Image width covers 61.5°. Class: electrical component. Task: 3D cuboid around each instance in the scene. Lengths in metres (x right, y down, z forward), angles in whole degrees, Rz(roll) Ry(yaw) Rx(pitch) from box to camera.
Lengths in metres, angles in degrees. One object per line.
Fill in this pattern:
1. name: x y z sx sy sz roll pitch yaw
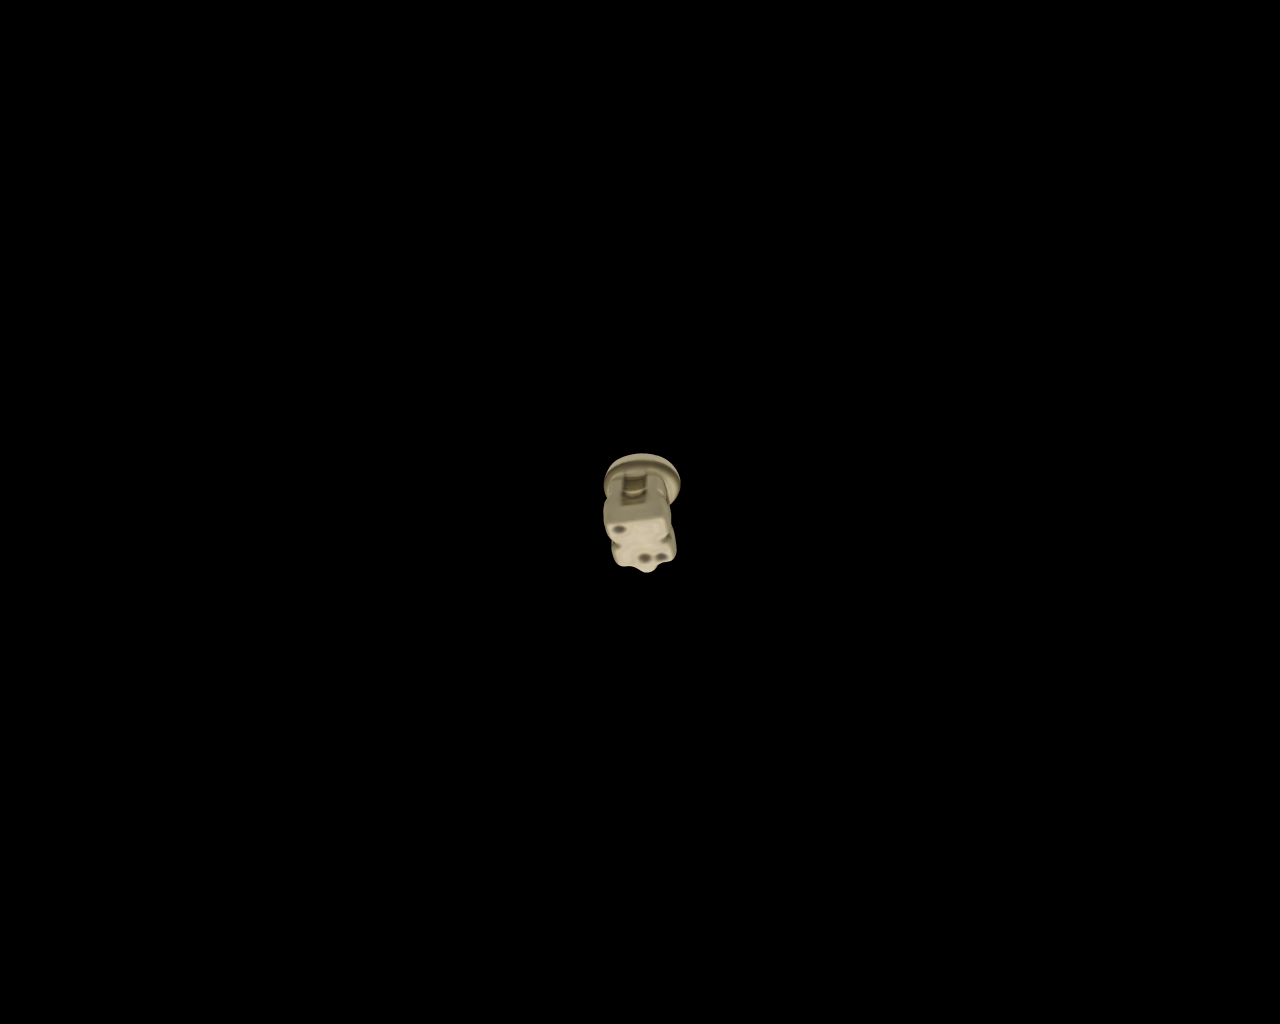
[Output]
1. electrical component: 0.001 -0.003 0.650 0.048 0.055 0.066 -5 -40 6
